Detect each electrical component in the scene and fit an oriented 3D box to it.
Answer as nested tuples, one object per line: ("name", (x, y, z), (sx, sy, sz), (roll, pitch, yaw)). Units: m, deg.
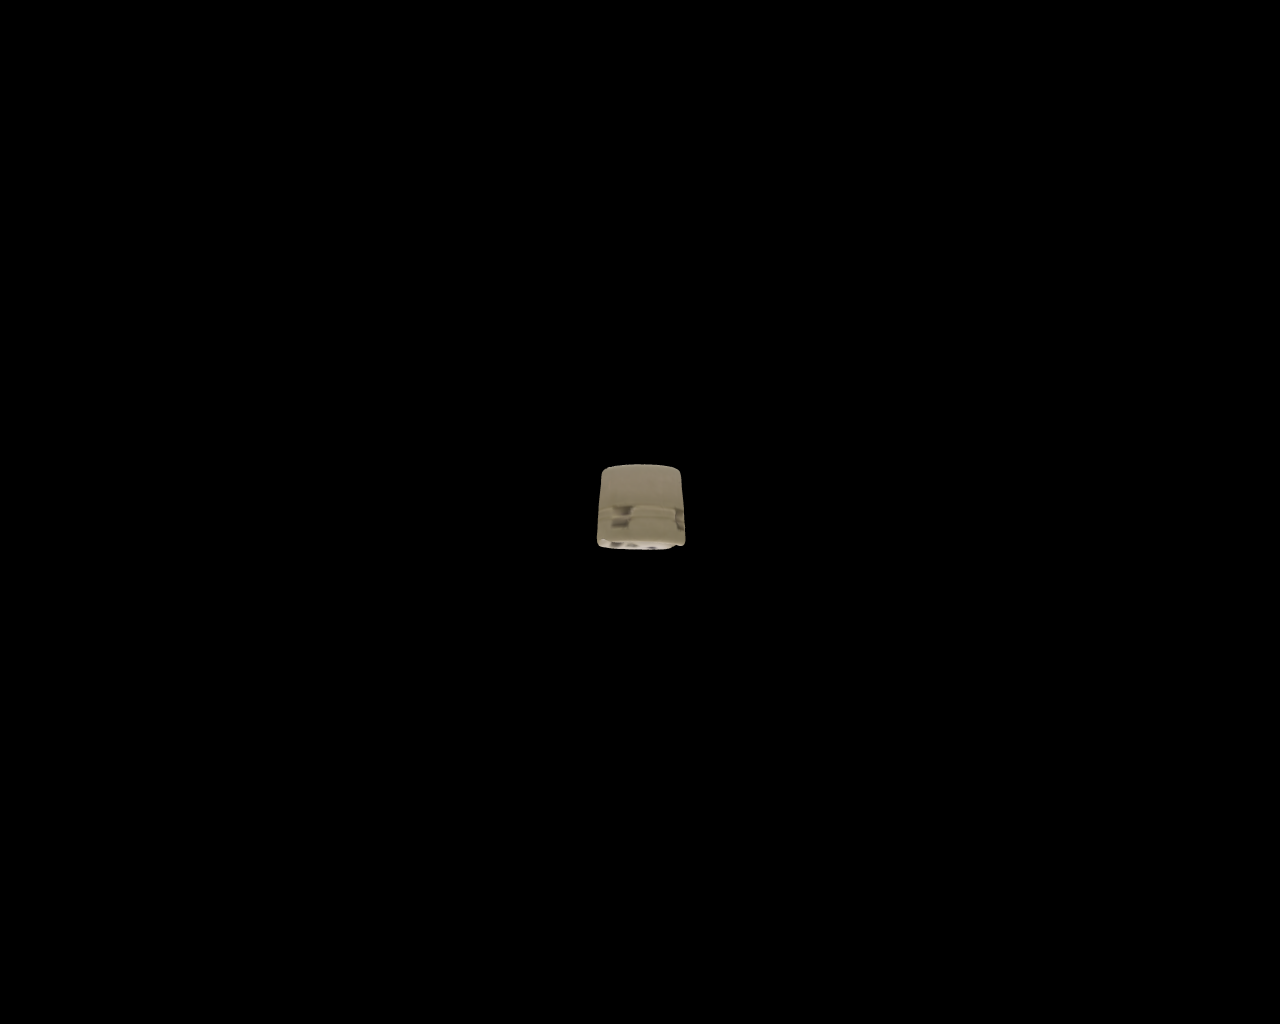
("electrical component", (0.001, -0.003, 0.650), (0.055, 0.047, 0.055), (0, -7, 0))
